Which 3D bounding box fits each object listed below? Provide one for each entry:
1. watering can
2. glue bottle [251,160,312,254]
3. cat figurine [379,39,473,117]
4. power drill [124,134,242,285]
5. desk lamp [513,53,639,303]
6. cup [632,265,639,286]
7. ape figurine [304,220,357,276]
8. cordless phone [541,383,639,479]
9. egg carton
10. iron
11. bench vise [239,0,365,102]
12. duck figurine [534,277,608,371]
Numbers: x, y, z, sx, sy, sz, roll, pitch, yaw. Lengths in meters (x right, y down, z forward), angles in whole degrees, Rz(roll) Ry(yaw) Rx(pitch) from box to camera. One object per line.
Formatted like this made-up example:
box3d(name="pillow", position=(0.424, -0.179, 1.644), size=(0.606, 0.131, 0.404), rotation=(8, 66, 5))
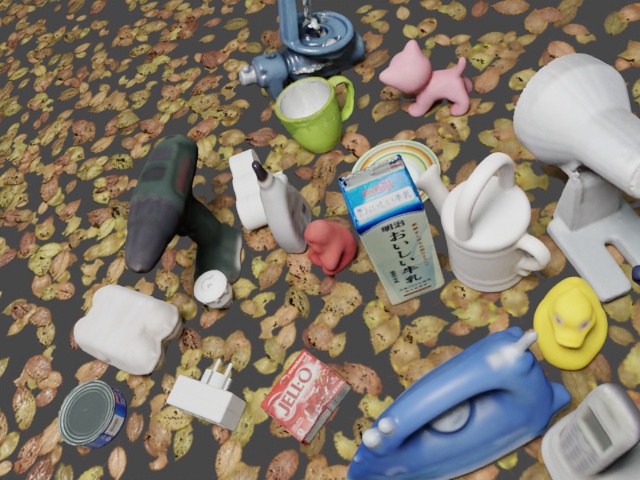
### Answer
box3d(name="watering can", position=(0.184, -0.026, 0.663), size=(0.172, 0.194, 0.101), rotation=(14, 65, 26))
box3d(name="glue bottle", position=(-0.055, -0.053, 0.773), size=(0.037, 0.173, 0.078), rotation=(0, 60, 19))
box3d(name="cat figurine", position=(0.157, -0.244, 0.850), size=(0.127, 0.118, 0.067), rotation=(-1, 60, 19))
box3d(name="power drill", position=(-0.181, -0.018, 0.774), size=(0.075, 0.209, 0.229), rotation=(-11, 57, 13))
box3d(name="desk lamp", position=(0.312, -0.072, 0.634), size=(0.118, 0.214, 0.203), rotation=(-26, 55, 3))
box3d(name="cup", position=(0.383, 0.068, 0.598), size=(0.117, 0.095, 0.092), rotation=(21, 69, 28))
box3d(name="ape figurine", position=(0.007, 0.003, 0.768), size=(0.076, 0.092, 0.077), rotation=(-14, 56, 11))
box3d(name="cordless phone", position=(0.265, 0.208, 0.498), size=(0.094, 0.185, 0.147), rotation=(-28, 55, 1))
box3d(name="egg carton", position=(-0.270, 0.125, 0.803), size=(0.150, 0.070, 0.107), rotation=(13, 65, 25))
box3d(name="iron", position=(0.124, 0.178, 0.592), size=(0.258, 0.142, 0.118), rotation=(-31, 55, -1))
box3d(name="bench vise", position=(-0.036, -0.318, 0.899), size=(0.207, 0.220, 0.121), rotation=(-46, 57, -11))
box3d(name="duck figurine", position=(0.277, 0.082, 0.631), size=(0.077, 0.086, 0.104), rotation=(8, 63, 23))
